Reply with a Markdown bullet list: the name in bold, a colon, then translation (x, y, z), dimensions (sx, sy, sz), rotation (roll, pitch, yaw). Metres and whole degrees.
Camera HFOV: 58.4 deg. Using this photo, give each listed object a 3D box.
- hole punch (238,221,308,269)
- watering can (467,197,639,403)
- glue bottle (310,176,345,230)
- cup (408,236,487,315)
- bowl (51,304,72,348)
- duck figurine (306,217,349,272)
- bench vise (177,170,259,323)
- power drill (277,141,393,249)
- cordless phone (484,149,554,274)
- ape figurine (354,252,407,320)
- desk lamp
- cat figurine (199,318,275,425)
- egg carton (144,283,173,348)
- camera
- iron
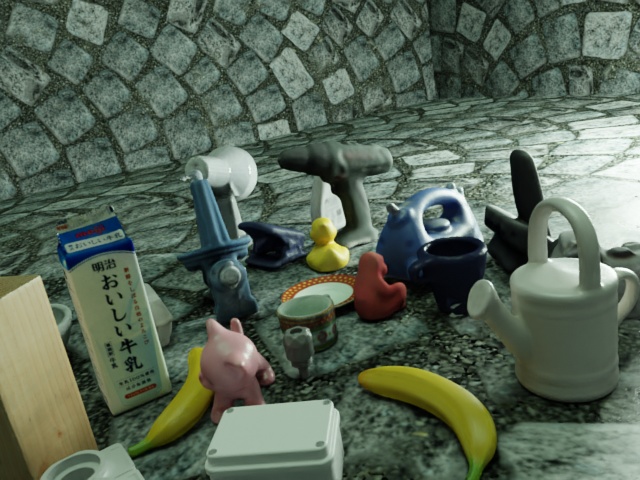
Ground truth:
- **hole punch**: translation (-0.090, -0.004, 1.091), dimensions (0.108, 0.091, 0.101), rotation (8, 25, 44)
- **watering can**: translation (0.235, 0.055, 0.567), dimensions (0.173, 0.194, 0.100), rotation (-20, 21, -29)
- **glue bottle**: translation (0.008, -0.101, 1.205), dimensions (0.078, 0.173, 0.037), rotation (-25, 23, -39)
- **cup**: translation (0.170, 0.056, 0.763), dimensions (0.118, 0.095, 0.091), rotation (-19, 20, -27)
- **bowl**: translation (-0.425, 0.157, 0.802), dimensions (0.167, 0.075, 0.167), rotation (-9, 18, 3)
- **duck figurine**: translation (0.009, 0.004, 1.023), dimensions (0.077, 0.086, 0.104), rotation (-12, 18, -6)
- **bench vise**: translation (-0.151, 0.003, 0.891), dimensions (0.122, 0.220, 0.206), rotation (-22, 21, -33)
- **power drill**: translation (0.040, -0.091, 1.099), dimensions (0.230, 0.208, 0.075), rotation (-18, 20, -24)
- **cordless phone**: translation (0.308, -0.056, 0.885), dimensions (0.094, 0.185, 0.147), rotation (-12, 18, -6)
- **ape figurine**: translation (0.077, 0.060, 0.803), dimensions (0.076, 0.092, 0.077), rotation (-20, 21, -29)
- **desk lamp**: translation (-0.207, -0.082, 1.192), dimensions (0.117, 0.214, 0.203), rotation (-4, 19, 17)
- **cat figurine**: translation (-0.095, 0.133, 0.629), dimensions (0.067, 0.118, 0.128), rotation (-9, 18, 3)
- **egg carton**: translation (-0.282, 0.119, 0.851), dimensions (0.107, 0.069, 0.150), rotation (-18, 20, -25)
- **camera**: translation (0.346, 0.032, 0.732), dimensions (0.143, 0.101, 0.137), rotation (-5, 18, 16)
- **iron**: translation (0.186, -0.024, 0.924), dimensions (0.118, 0.141, 0.259), rotation (8, 25, 43)
